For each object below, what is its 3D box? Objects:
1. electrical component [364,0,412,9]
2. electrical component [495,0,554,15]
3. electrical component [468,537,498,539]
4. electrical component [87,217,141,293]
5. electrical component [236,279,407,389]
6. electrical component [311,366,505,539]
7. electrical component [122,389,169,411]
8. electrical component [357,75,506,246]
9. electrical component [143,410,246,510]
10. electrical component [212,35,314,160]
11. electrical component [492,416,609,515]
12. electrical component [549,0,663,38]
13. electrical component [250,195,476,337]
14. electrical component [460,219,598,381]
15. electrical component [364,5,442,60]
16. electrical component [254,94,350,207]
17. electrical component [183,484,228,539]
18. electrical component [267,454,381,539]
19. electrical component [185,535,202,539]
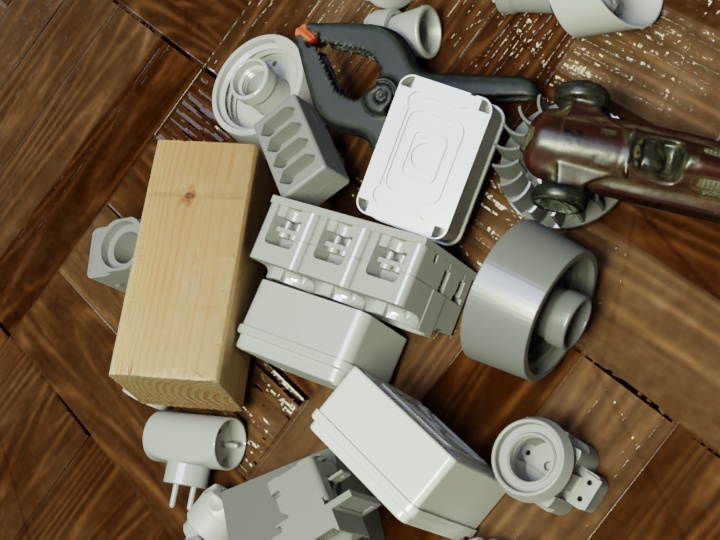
[{"bbox_3d":[0.018,-0.270,0.936,0.051,0.080,0.080,23,85,40],"label":"electrical component"},{"bbox_3d":[0.138,-0.226,0.872,0.046,0.040,0.040,12,79,28],"label":"electrical component"},{"bbox_3d":[0.087,0.205,0.740,0.062,0.043,0.043,-23,62,21],"label":"electrical component"},{"bbox_3d":[-0.202,-0.015,0.989,0.089,0.056,0.050,-8,69,29],"label":"electrical component"},{"bbox_3d":[-0.031,0.057,0.846,0.113,0.078,0.057,17,79,35],"label":"electrical component"},{"bbox_3d":[0.036,0.130,0.759,0.056,0.109,0.109,-51,55,2],"label":"electrical component"},{"bbox_3d":[-0.171,0.078,0.944,0.043,0.043,0.081,23,85,35],"label":"electrical component"},{"bbox_3d":[0.055,-0.082,0.818,0.078,0.057,0.113,22,94,18],"label":"electrical component"},{"bbox_3d":[-0.141,0.159,0.895,0.077,0.044,0.079,1,73,31],"label":"electrical component"},{"bbox_3d":[-0.083,-0.159,0.967,0.108,0.060,0.108,-11,67,28],"label":"electrical component"},{"bbox_3d":[0.125,0.132,0.735,0.078,0.057,0.058,32,90,35],"label":"electrical component"},{"bbox_3d":[0.180,-0.225,0.812,0.064,0.099,0.099,-9,68,35],"label":"electrical component"},{"bbox_3d":[0.000,0.000,0.840,0.150,0.089,0.061,17,82,35],"label":"electrical component"},{"bbox_3d":[0.125,0.026,0.747,0.060,0.108,0.108,26,87,29],"label":"electrical component"},{"bbox_3d":[0.036,-0.201,0.920,0.055,0.045,0.045,3,74,33],"label":"electrical component"},{"bbox_3d":[-0.039,-0.091,0.906,0.047,0.076,0.083,-35,58,20],"label":"electrical component"},{"bbox_3d":[-0.122,0.207,0.867,0.062,0.043,0.043,-51,55,8],"label":"electrical component"},{"bbox_3d":[-0.032,0.170,0.763,0.081,0.042,0.063,-35,55,15],"label":"electrical component"},{"bbox_3d":[-0.157,0.278,0.834,0.109,0.056,0.108,-27,84,21],"label":"electrical component"}]
